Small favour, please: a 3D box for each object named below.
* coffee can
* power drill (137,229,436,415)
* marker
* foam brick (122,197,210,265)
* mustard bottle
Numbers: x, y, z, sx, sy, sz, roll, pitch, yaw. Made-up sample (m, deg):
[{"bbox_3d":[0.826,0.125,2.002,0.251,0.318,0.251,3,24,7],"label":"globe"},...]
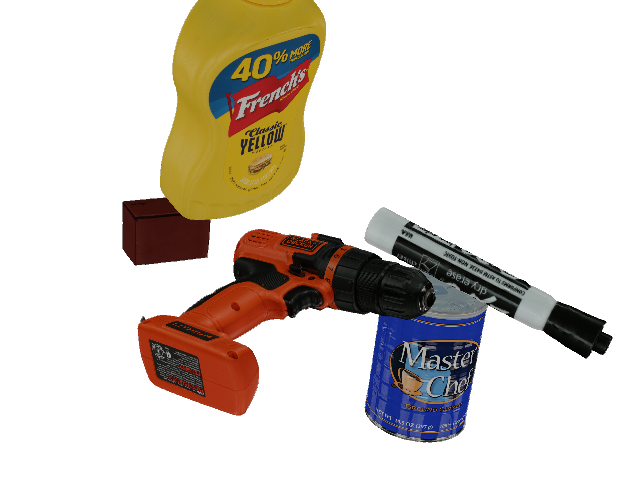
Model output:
[{"bbox_3d":[0.102,0.110,1.042,0.103,0.140,0.103,6,22,-3],"label":"coffee can"},{"bbox_3d":[-0.030,0.057,0.811,0.185,0.057,0.187,11,31,35],"label":"power drill"},{"bbox_3d":[0.076,0.019,0.489,0.121,0.020,0.020,28,9,17],"label":"marker"},{"bbox_3d":[-0.155,-0.011,1.069,0.078,0.051,0.053,-6,22,-23],"label":"foam brick"},{"bbox_3d":[-0.043,-0.100,0.637,0.096,0.192,0.058,-22,56,-30],"label":"mustard bottle"}]
